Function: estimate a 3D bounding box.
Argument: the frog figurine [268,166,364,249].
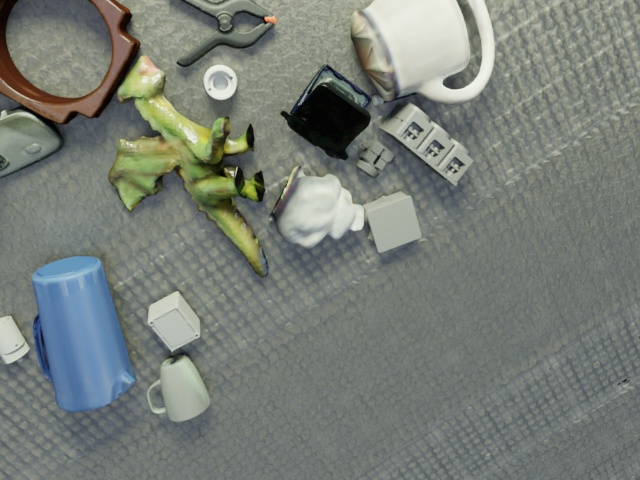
[{"bbox_3d":[0.003,-0.045,0.904,0.159,0.122,0.138,26,83,-6],"label":"frog figurine"}]

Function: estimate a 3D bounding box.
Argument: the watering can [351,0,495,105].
[{"bbox_3d":[0.150,-0.374,0.836,0.224,0.104,0.345,-25,99,-2],"label":"watering can"}]

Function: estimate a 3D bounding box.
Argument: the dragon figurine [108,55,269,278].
[{"bbox_3d":[-0.228,-0.099,0.867,0.242,0.125,0.402,-2,116,8],"label":"dragon figurine"}]
